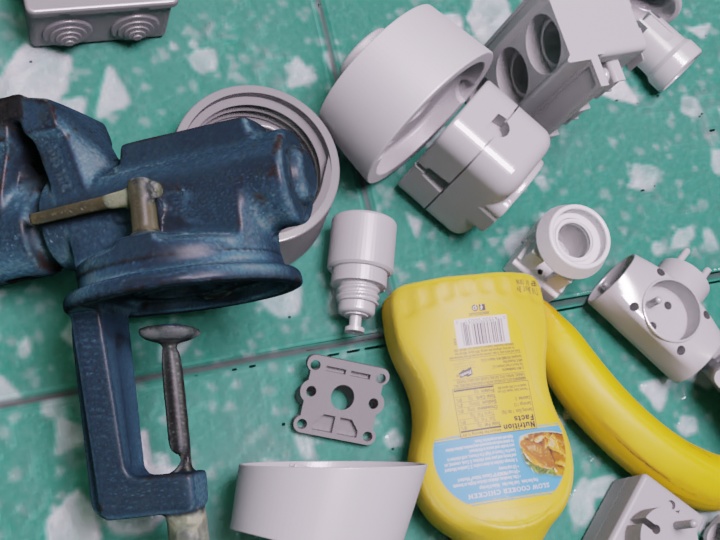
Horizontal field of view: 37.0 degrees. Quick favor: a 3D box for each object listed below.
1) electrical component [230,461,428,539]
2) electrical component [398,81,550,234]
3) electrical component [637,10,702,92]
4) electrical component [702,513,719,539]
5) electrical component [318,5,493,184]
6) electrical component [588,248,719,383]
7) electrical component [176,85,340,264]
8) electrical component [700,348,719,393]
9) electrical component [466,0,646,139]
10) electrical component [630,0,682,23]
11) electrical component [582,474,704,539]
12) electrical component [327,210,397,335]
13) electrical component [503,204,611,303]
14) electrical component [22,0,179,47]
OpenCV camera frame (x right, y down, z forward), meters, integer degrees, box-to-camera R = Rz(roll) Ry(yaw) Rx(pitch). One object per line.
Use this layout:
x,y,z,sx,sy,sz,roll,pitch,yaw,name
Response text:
-0.018,0.123,0.575,0.099,0.099,0.064,16,76,-12,electrical component
0.072,-0.064,0.658,0.059,0.095,0.053,41,67,-2,electrical component
0.211,-0.155,0.760,0.040,0.040,0.046,-41,82,-23,electrical component
0.247,0.177,0.671,0.061,0.035,0.035,28,68,-10,electrical component
0.022,-0.112,0.655,0.060,0.108,0.108,45,67,7,electrical component
0.201,0.019,0.700,0.077,0.044,0.079,43,67,0,electrical component
-0.064,-0.057,0.635,0.108,0.060,0.108,5,72,-15,electrical component
0.319,0.101,0.676,0.105,0.060,0.186,-41,88,9,electrical component
0.120,-0.126,0.678,0.063,0.121,0.078,-13,78,-23,electrical component
0.215,-0.215,0.779,0.044,0.044,0.065,23,64,-9,electrical component
0.171,0.159,0.630,0.047,0.076,0.065,37,67,-3,electrical component
0.000,0.000,0.647,0.040,0.040,0.078,10,71,-14,electrical component
0.127,-0.013,0.681,0.048,0.055,0.066,39,67,-2,electrical component
-0.164,-0.185,0.650,0.100,0.048,0.099,-9,77,-19,electrical component
